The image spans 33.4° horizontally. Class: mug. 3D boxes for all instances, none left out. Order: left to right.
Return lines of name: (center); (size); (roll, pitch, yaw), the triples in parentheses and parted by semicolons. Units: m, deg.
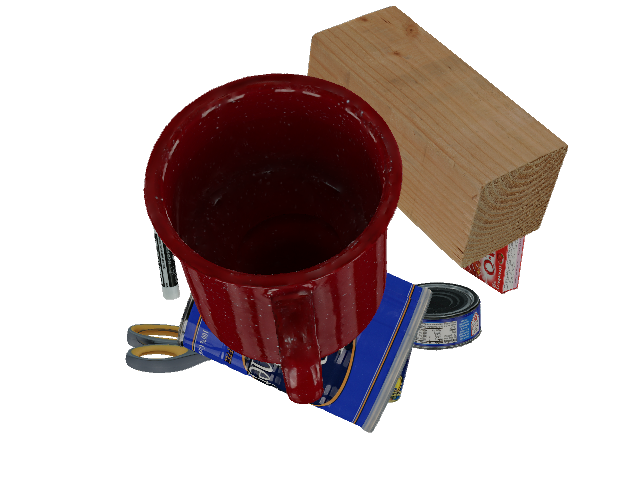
mug: (-0.013, 0.007, 0.409); (0.093, 0.117, 0.081); (-11, -31, -3)

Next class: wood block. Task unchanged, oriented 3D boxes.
wood block: (0.084, -0.087, 0.850); (0.090, 0.091, 0.206); (-25, 54, -28)

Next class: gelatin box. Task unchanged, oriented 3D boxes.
gelatin box: (0.204, 0.007, 1.264); (0.030, 0.089, 0.073); (-15, 32, -29)

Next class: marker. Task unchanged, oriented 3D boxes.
marker: (-0.172, 0.007, 1.174); (0.020, 0.121, 0.020); (-5, 22, 2)

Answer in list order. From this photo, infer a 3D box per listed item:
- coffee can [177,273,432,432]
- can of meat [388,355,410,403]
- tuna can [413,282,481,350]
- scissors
coffee can: (-0.010, 0.052, 0.710); (0.140, 0.103, 0.103); (24, 2, 4)
can of meat: (0.050, 0.134, 1.202); (0.102, 0.084, 0.057); (6, 23, -11)
tuna can: (0.109, 0.070, 1.013); (0.086, 0.034, 0.086); (-4, 20, 1)
scissors: (-0.086, 0.104, 0.960); (0.202, 0.016, 0.096); (8, 18, 13)
